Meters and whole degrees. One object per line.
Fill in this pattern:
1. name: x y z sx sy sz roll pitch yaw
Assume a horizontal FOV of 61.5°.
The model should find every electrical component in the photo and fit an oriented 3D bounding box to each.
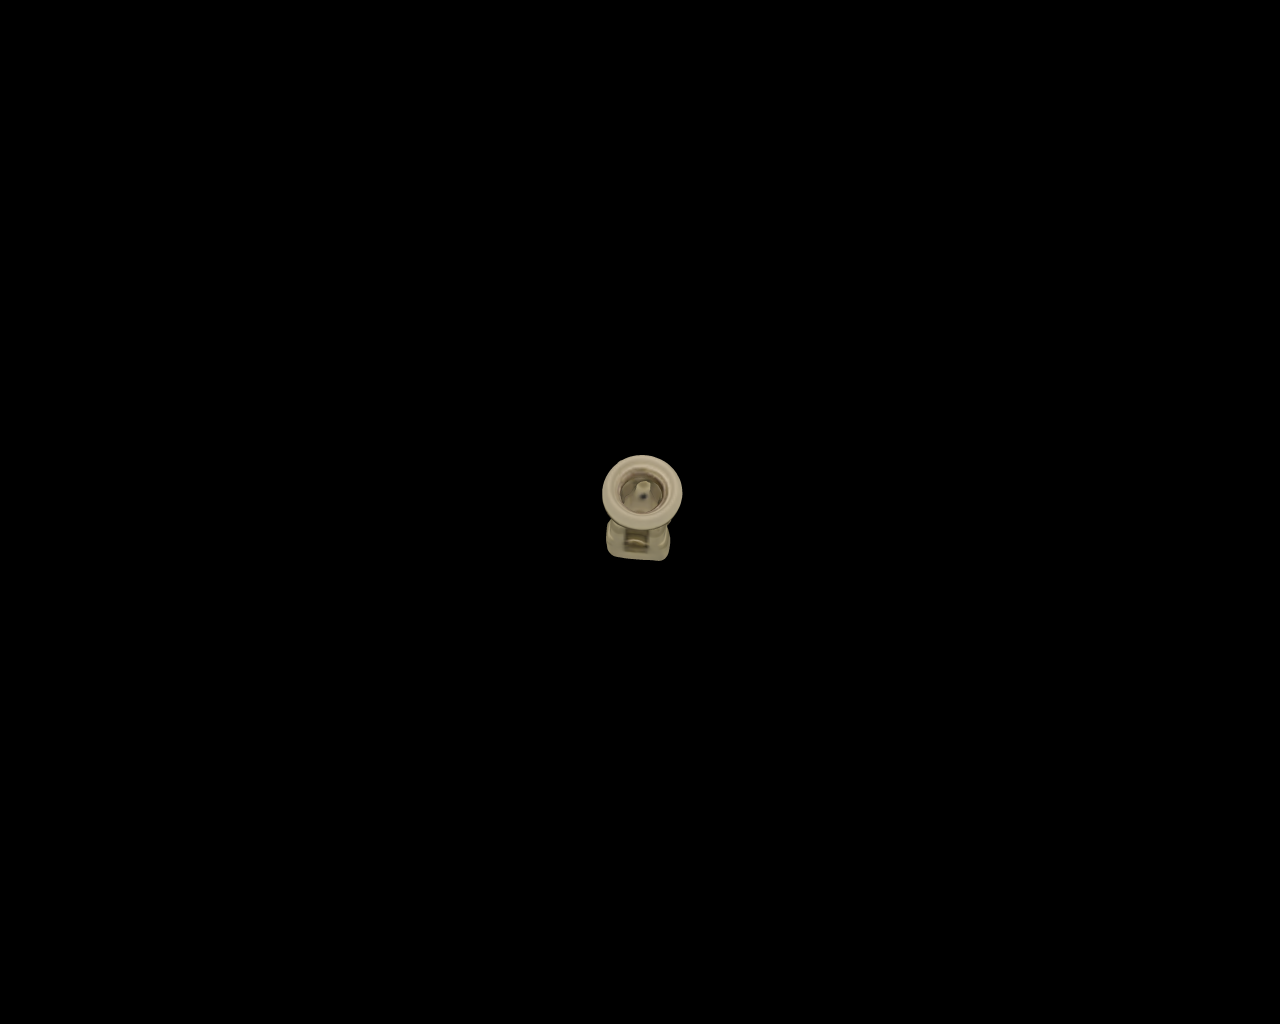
1. electrical component: 0.001 -0.003 0.650 0.048 0.066 0.055 4 -28 2
